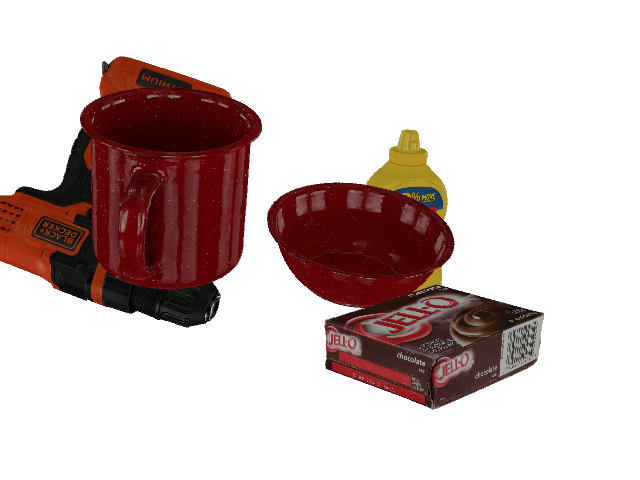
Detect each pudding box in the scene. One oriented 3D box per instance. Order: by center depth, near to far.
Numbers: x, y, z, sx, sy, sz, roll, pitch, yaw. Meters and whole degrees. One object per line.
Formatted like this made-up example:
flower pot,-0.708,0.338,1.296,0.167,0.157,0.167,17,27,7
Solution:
pudding box,0.072,0.064,0.673,0.113,0.039,0.090,-12,20,-44

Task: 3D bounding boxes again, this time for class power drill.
power drill,-0.131,-0.038,0.776,0.184,0.187,0.057,20,-31,8

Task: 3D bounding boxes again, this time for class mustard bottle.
mustard bottle,0.091,-0.025,1.164,0.096,0.192,0.058,-3,19,-19

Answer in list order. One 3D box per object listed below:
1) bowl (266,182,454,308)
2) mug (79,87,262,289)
bowl,0.031,0.011,0.922,0.162,0.055,0.162,6,30,-4
mug,-0.081,-0.022,0.556,0.093,0.081,0.117,7,28,3
